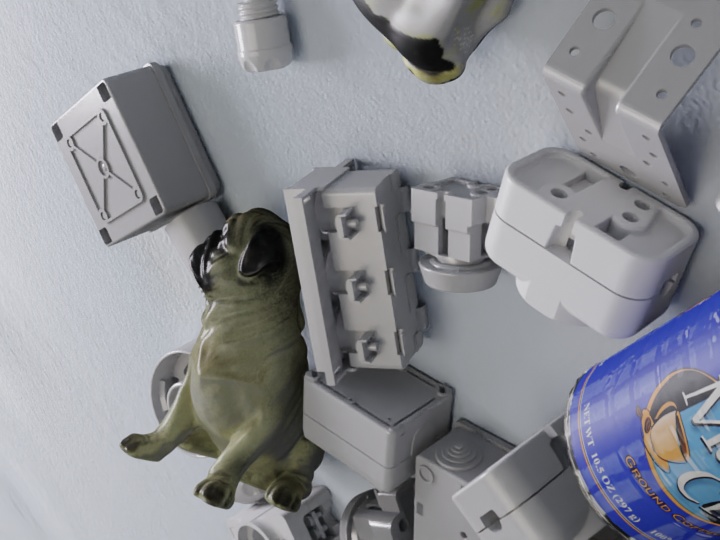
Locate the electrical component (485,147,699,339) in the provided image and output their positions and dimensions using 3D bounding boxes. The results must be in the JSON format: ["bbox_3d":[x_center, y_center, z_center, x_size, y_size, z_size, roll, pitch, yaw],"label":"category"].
[{"bbox_3d":[0.114,-0.012,0.546,0.095,0.054,0.059,36,134,29],"label":"electrical component"}]

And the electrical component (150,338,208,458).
[{"bbox_3d":[-0.122,0.103,0.877,0.099,0.064,0.099,10,107,34],"label":"electrical component"}]

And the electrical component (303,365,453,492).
[{"bbox_3d":[0.006,0.095,0.717,0.096,0.062,0.061,28,129,35],"label":"electrical component"}]

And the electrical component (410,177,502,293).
[{"bbox_3d":[0.057,-0.020,0.611,0.066,0.048,0.055,16,114,42],"label":"electrical component"}]

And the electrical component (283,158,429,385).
[{"bbox_3d":[0.000,0.000,0.667,0.063,0.079,0.121,0,112,24],"label":"electrical component"}]

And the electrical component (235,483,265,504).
[{"bbox_3d":[-0.094,0.171,0.883,0.043,0.043,0.062,58,141,7],"label":"electrical component"}]

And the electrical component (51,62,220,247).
[{"bbox_3d":[-0.172,-0.085,0.815,0.109,0.056,0.108,-21,95,51],"label":"electrical component"}]

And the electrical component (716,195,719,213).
[{"bbox_3d":[0.179,-0.045,0.465,0.043,0.043,0.062,49,140,17],"label":"electrical component"}]

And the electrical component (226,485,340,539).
[{"bbox_3d":[-0.062,0.210,0.858,0.089,0.056,0.050,-21,94,51],"label":"electrical component"}]

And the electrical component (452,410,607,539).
[{"bbox_3d":[0.106,0.121,0.595,0.059,0.095,0.053,54,140,12],"label":"electrical component"}]

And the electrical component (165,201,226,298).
[{"bbox_3d":[-0.106,-0.006,0.797,0.043,0.043,0.081,-36,83,50],"label":"electrical component"}]

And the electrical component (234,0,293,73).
[{"bbox_3d":[-0.063,-0.156,0.674,0.035,0.035,0.061,10,115,45],"label":"electrical component"}]

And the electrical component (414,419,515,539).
[{"bbox_3d":[0.080,0.156,0.680,0.100,0.048,0.099,24,127,37],"label":"electrical component"}]

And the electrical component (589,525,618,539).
[{"bbox_3d":[0.122,0.215,0.639,0.052,0.074,0.138,34,137,28],"label":"electrical component"}]

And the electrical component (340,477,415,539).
[{"bbox_3d":[0.023,0.182,0.750,0.057,0.058,0.078,-8,105,46],"label":"electrical component"}]
